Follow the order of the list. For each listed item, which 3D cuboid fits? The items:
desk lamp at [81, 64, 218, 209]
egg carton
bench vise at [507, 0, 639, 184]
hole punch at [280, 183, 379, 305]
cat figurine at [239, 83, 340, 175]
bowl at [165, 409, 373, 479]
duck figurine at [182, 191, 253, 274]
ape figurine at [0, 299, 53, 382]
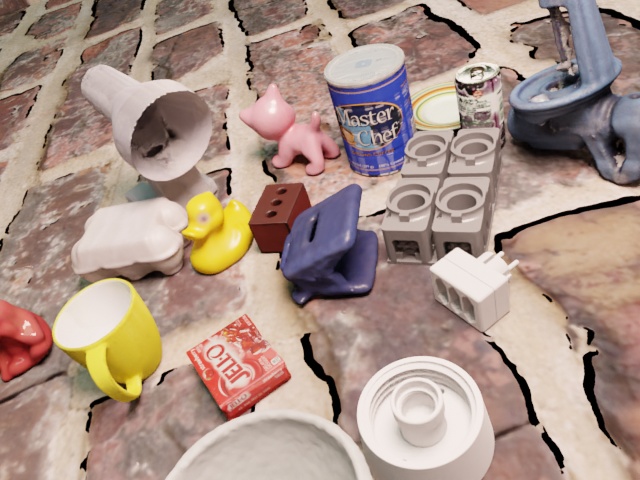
[{"bbox_3d":[-0.223,-0.124,0.762,0.202,0.214,0.118,25,57,40],"label":"desk lamp"},{"bbox_3d":[-0.240,0.002,0.738,0.150,0.069,0.107,-10,41,11],"label":"egg carton"},{"bbox_3d":[0.300,-0.183,0.615,0.206,0.220,0.122,13,49,33],"label":"bench vise"},{"bbox_3d":[0.006,0.002,0.623,0.101,0.091,0.108,-6,41,15],"label":"hole punch"},{"bbox_3d":[-0.046,-0.162,0.809,0.127,0.118,0.067,13,49,33],"label":"cat figurine"},{"bbox_3d":[-0.035,0.213,0.412,0.167,0.075,0.167,-11,40,10],"label":"bowl"},{"bbox_3d":[-0.131,-0.021,0.709,0.077,0.086,0.105,9,48,30],"label":"duck figurine"},{"bbox_3d":[-0.350,0.104,0.648,0.077,0.092,0.076,-1,43,20],"label":"ape figurine"}]
